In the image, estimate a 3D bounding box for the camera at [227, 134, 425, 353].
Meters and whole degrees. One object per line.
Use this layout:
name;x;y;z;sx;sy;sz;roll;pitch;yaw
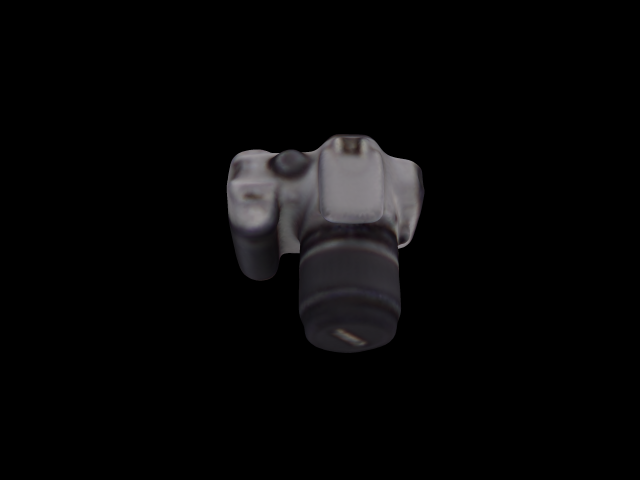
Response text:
camera;0.004;0.001;0.400;0.143;0.101;0.137;0;58;0
